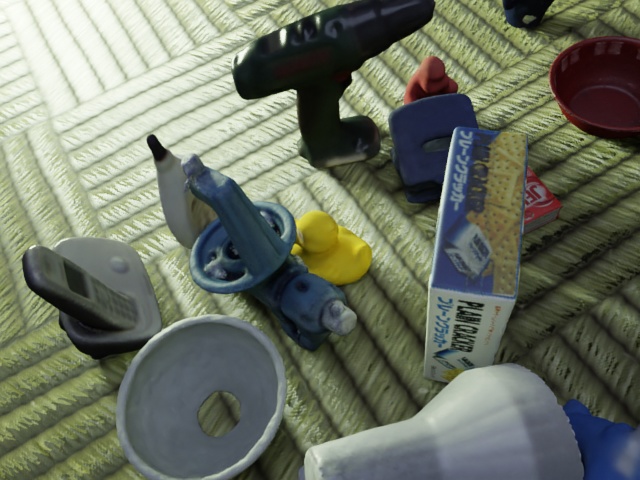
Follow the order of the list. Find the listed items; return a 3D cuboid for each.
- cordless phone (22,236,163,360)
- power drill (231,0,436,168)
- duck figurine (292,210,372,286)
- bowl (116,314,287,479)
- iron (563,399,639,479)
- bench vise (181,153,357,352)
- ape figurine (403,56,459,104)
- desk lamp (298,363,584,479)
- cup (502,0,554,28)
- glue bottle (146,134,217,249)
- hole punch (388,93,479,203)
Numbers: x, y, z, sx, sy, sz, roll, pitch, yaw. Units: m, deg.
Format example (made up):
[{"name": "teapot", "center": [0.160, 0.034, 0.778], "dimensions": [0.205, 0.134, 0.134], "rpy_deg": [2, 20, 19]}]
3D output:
[{"name": "cordless phone", "center": [-0.248, 0.035, 0.602], "dimensions": [0.094, 0.185, 0.147], "rpy_deg": [-27, 59, -8]}, {"name": "power drill", "center": [0.020, -0.184, 0.681], "dimensions": [0.229, 0.209, 0.075], "rpy_deg": [-11, 58, 2]}, {"name": "duck figurine", "center": [0.006, 0.002, 0.642], "dimensions": [0.104, 0.086, 0.077], "rpy_deg": [12, 62, 15]}, {"name": "bowl", "center": [-0.108, 0.163, 0.568], "dimensions": [0.167, 0.075, 0.167], "rpy_deg": [-4, 59, 6]}, {"name": "iron", "center": [0.184, 0.241, 0.438], "dimensions": [0.118, 0.142, 0.259], "rpy_deg": [32, 68, 24]}, {"name": "bench vise", "center": [-0.049, 0.006, 0.569], "dimensions": [0.207, 0.220, 0.121], "rpy_deg": [16, 63, 18]}, {"name": "ape figurine", "center": [0.141, -0.195, 0.738], "dimensions": [0.078, 0.092, 0.076], "rpy_deg": [-13, 58, 1]}, {"name": "desk lamp", "center": [0.074, 0.189, 0.444], "dimensions": [0.203, 0.214, 0.118], "rpy_deg": [-15, 58, -1]}, {"name": "cup", "center": [0.286, -0.339, 0.802], "dimensions": [0.091, 0.095, 0.118], "rpy_deg": [31, 68, 24]}, {"name": "glue bottle", "center": [-0.160, -0.061, 0.654], "dimensions": [0.037, 0.173, 0.078], "rpy_deg": [10, 61, 15]}, {"name": "hole punch", "center": [0.142, -0.110, 0.687], "dimensions": [0.108, 0.091, 0.101], "rpy_deg": [-14, 58, 0]}]
